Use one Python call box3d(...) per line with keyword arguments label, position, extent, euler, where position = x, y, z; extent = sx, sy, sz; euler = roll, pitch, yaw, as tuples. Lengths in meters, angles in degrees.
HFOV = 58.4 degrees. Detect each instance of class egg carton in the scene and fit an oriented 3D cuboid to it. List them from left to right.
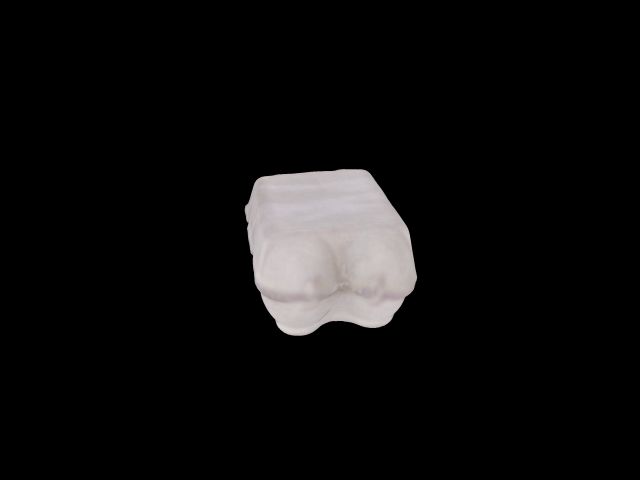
box3d(label="egg carton", position=(0.004, 0.001, 0.400), extent=(0.107, 0.069, 0.150), euler=(-5, 28, -10))
